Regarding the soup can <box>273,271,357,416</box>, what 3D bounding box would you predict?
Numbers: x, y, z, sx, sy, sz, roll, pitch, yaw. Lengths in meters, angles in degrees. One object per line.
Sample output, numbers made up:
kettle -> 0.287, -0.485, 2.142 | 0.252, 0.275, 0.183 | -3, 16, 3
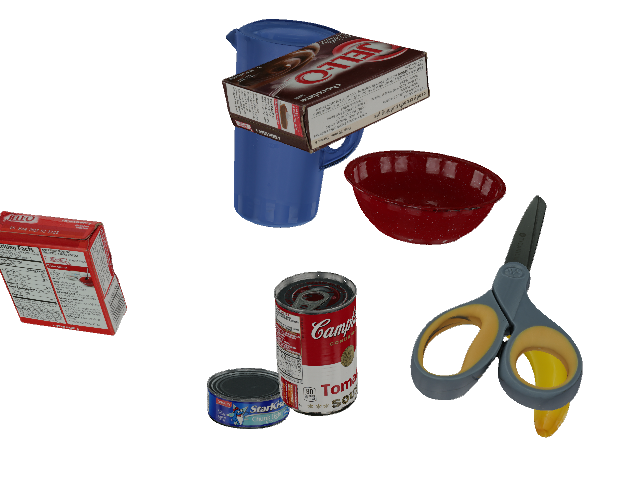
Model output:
soup can -> -0.003, 0.087, 0.892 | 0.068, 0.102, 0.068 | -2, 25, 1

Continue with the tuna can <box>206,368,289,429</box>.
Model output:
tuna can -> -0.073, 0.161, 1.090 | 0.086, 0.034, 0.086 | 2, 14, -1

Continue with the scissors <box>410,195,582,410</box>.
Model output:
scissors -> 0.123, 0.033, 0.601 | 0.096, 0.016, 0.201 | 21, 40, 28

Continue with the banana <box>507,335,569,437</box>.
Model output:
banana -> 0.228, 0.133, 1.136 | 0.069, 0.037, 0.198 | -26, 34, 2

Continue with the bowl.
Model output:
bowl -> 0.102, -0.039, 1.072 | 0.162, 0.055, 0.162 | 4, 24, -2

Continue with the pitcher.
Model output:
pitcher -> -0.036, -0.141, 1.310 | 0.144, 0.243, 0.149 | -6, 26, -25

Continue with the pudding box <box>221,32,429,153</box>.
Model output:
pudding box -> 0.005, -0.104, 0.728 | 0.113, 0.039, 0.090 | -30, 34, -30

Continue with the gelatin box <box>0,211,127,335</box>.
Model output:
gelatin box -> -0.178, 0.022, 0.730 | 0.073, 0.089, 0.030 | 6, 45, 13
